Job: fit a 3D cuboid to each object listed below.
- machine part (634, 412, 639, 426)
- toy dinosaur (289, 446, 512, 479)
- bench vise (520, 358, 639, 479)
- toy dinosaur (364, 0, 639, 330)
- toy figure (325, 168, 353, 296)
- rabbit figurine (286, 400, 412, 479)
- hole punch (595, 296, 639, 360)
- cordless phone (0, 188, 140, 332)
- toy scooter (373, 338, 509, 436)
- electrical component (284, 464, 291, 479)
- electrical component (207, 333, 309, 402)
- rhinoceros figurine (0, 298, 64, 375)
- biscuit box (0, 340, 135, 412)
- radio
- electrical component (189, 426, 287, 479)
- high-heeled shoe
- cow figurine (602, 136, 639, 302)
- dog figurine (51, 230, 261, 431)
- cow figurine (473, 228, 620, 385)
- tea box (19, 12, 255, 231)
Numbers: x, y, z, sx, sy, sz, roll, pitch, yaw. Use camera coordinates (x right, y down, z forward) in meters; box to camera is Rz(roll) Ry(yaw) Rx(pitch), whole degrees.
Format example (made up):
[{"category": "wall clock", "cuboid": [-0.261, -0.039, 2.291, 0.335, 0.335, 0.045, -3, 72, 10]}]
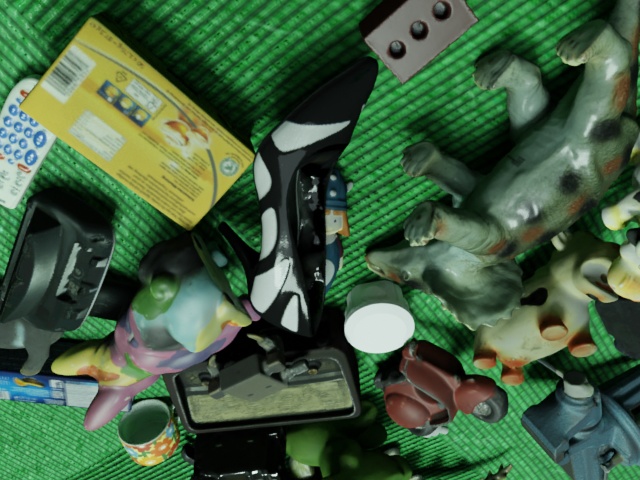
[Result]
[{"category": "machine part", "cuboid": [0.510, 0.243, 0.740, 0.079, 0.079, 0.243, 26, 122, -19]}, {"category": "toy dinosaur", "cuboid": [0.058, 0.408, 0.833, 0.472, 0.105, 0.198, -4, 122, -6]}, {"category": "bench vise", "cuboid": [0.381, 0.210, 0.696, 0.241, 0.129, 0.223, -30, 114, -6]}, {"category": "toy dinosaur", "cuboid": [0.200, -0.064, 0.494, 0.192, 0.131, 0.405, 30, 116, -35]}, {"category": "toy figure", "cuboid": [0.000, -0.003, 0.565, 0.064, 0.058, 0.154, -16, 133, -37]}, {"category": "rabbit figurine", "cuboid": [0.027, 0.289, 0.727, 0.159, 0.170, 0.121, -39, 135, -23]}, {"category": "hole punch", "cuboid": [0.391, 0.070, 0.619, 0.116, 0.092, 0.142, -10, 134, 42]}, {"category": "cordless phone", "cuboid": [-0.233, 0.037, 0.581, 0.184, 0.089, 0.146, 17, 112, -32]}, {"category": "toy scooter", "cuboid": [0.128, 0.179, 0.668, 0.135, 0.075, 0.184, 40, 143, -13]}, {"category": "electrical component", "cuboid": [-0.086, 0.321, 0.744, 0.075, 0.048, 0.119, -35, 89, 26]}, {"category": "electrical component", "cuboid": [-0.074, 0.140, 0.587, 0.102, 0.045, 0.078, -32, 144, 21]}, {"category": "rhinoceros figurine", "cuboid": [-0.387, 0.087, 0.606, 0.190, 0.073, 0.112, 14, 125, -12]}, {"category": "biscuit box", "cuboid": [-0.331, 0.164, 0.669, 0.203, 0.063, 0.059, 9, 126, -7]}, {"category": "radio", "cuboid": [-0.069, 0.164, 0.669, 0.230, 0.073, 0.130, -8, 125, 4]}, {"category": "electrical component", "cuboid": [-0.104, 0.265, 0.703, 0.115, 0.134, 0.058, -8, 126, 1]}, {"category": "high-heeled shoe", "cuboid": [0.004, -0.025, 0.479, 0.145, 0.086, 0.248, 46, 118, 6]}, {"category": "cow figurine", "cuboid": [0.311, -0.029, 0.482, 0.068, 0.098, 0.167, 11, 80, -4]}, {"category": "dog figurine", "cuboid": [-0.176, 0.098, 0.537, 0.219, 0.191, 0.108, -37, 82, -1]}, {"category": "cow figurine", "cuboid": [0.254, 0.066, 0.593, 0.085, 0.127, 0.195, 26, 136, -18]}, {"category": "tea box", "cuboid": [-0.150, -0.100, 0.469, 0.098, 0.068, 0.169, -44, 118, 9]}]
